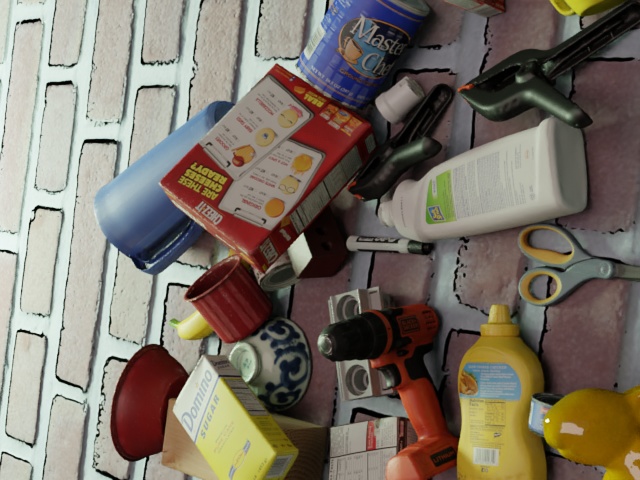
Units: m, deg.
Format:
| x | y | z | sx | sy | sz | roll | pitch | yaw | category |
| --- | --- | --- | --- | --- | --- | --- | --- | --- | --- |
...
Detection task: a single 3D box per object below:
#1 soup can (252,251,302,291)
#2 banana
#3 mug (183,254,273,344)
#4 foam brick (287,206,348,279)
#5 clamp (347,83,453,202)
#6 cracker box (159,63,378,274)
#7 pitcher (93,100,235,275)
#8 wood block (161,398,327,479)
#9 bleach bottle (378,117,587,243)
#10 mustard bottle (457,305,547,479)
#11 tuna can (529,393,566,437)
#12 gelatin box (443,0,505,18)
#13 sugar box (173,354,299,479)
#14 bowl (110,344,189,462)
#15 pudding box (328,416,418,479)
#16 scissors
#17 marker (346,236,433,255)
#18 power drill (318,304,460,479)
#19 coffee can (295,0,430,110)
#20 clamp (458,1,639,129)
| x | y | z | sx | sy | sz | roll | pitch | yaw | category |
| --- | --- | --- | --- | --- | --- | --- | --- | --- | --- |
| -0.063 | 0.006 | 1.363 | 0.069 | 0.068 | 0.102 | -41 | 60 | 32 | soup can |
| -0.143 | 0.077 | 1.447 | 0.198 | 0.037 | 0.070 | -48 | 66 | 27 | banana |
| -0.121 | 0.080 | 1.372 | 0.117 | 0.093 | 0.081 | -17 | 115 | 51 | mug |
| -0.009 | 0.002 | 1.312 | 0.051 | 0.052 | 0.078 | -53 | 50 | 48 | foam brick |
| 0.090 | -0.094 | 1.220 | 0.172 | 0.039 | 0.120 | -49 | 11 | 32 | clamp |
| -0.059 | -0.088 | 1.288 | 0.164 | 0.072 | 0.213 | 36 | 77 | 27 | cracker box |
| -0.184 | -0.072 | 1.445 | 0.243 | 0.144 | 0.149 | -36 | 92 | 32 | pitcher |
| -0.099 | 0.263 | 1.353 | 0.207 | 0.090 | 0.091 | 6 | 89 | 44 | wood block |
| 0.165 | -0.056 | 1.161 | 0.251 | 0.067 | 0.102 | -12 | 76 | 44 | bleach bottle |
| 0.189 | 0.164 | 1.116 | 0.096 | 0.058 | 0.191 | -6 | 82 | 48 | mustard bottle |
| 0.247 | 0.175 | 1.041 | 0.086 | 0.085 | 0.034 | 10 | 94 | 43 | tuna can |
| 0.166 | -0.290 | 1.165 | 0.030 | 0.089 | 0.073 | -8 | 80 | 42 | gelatin box |
| -0.104 | 0.226 | 1.269 | 0.176 | 0.048 | 0.093 | 44 | 114 | 36 | sugar box |
| -0.215 | 0.223 | 1.435 | 0.055 | 0.162 | 0.162 | 7 | 91 | 23 | bowl |
| 0.060 | 0.255 | 1.229 | 0.114 | 0.039 | 0.090 | -20 | 58 | 42 | pudding box |
| 0.277 | 0.045 | 1.076 | 0.202 | 0.016 | 0.096 | 30 | 107 | 41 | scissors |
| 0.082 | 0.006 | 1.259 | 0.121 | 0.020 | 0.020 | 3 | 88 | 43 | marker |
| 0.083 | 0.164 | 1.144 | 0.057 | 0.184 | 0.187 | -21 | 81 | 42 | power drill |
| 0.049 | -0.240 | 1.259 | 0.103 | 0.102 | 0.140 | 51 | 119 | 34 | coffee can |
| 0.222 | -0.159 | 1.095 | 0.210 | 0.036 | 0.164 | -13 | 39 | 47 | clamp |
